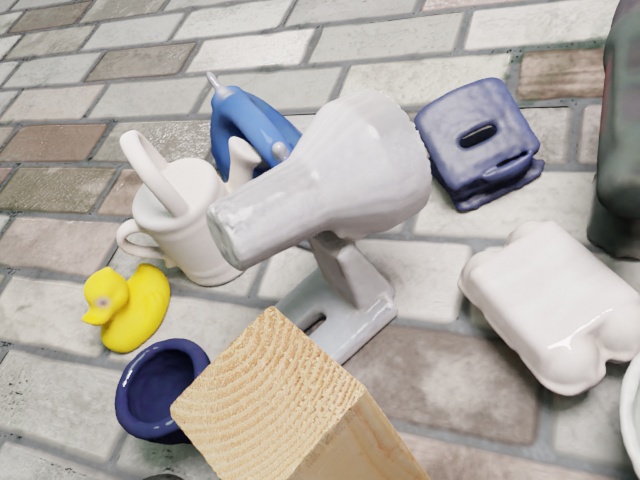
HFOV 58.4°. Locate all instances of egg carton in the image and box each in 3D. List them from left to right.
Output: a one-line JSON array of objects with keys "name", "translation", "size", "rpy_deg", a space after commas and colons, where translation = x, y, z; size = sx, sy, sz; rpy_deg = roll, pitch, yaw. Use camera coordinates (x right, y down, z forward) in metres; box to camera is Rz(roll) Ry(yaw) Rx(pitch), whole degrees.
[{"name": "egg carton", "translation": [0.194, 0.053, 0.481], "size": [0.107, 0.070, 0.150], "rpy_deg": [-33, 49, -3]}]

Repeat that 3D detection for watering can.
[{"name": "watering can", "translation": [-0.144, -0.047, 0.620], "size": [0.100, 0.195, 0.173], "rpy_deg": [30, 70, 37]}]

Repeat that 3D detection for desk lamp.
[{"name": "desk lamp", "translation": [0.005, 0.002, 0.505], "size": [0.203, 0.214, 0.117], "rpy_deg": [-42, 50, -11]}]

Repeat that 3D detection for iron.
[{"name": "iron", "translation": [-0.052, -0.094, 0.652], "size": [0.119, 0.142, 0.257], "rpy_deg": [-37, 49, -7]}]

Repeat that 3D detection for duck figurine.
[{"name": "duck figurine", "translation": [-0.223, 0.063, 0.641], "size": [0.077, 0.086, 0.105], "rpy_deg": [11, 60, 30]}]

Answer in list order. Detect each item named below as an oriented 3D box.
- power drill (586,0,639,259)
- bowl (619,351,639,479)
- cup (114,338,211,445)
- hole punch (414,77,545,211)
[{"name": "power drill", "translation": [0.264, -0.093, 0.470], "size": [0.075, 0.209, 0.230], "rpy_deg": [5, 57, 26]}, {"name": "bowl", "translation": [0.286, 0.135, 0.375], "size": [0.167, 0.075, 0.167], "rpy_deg": [-12, 51, 15]}, {"name": "cup", "translation": [-0.114, 0.154, 0.518], "size": [0.117, 0.095, 0.092], "rpy_deg": [26, 68, 36]}, {"name": "hole punch", "translation": [0.166, -0.101, 0.597], "size": [0.108, 0.091, 0.101], "rpy_deg": [-27, 49, 2]}]
